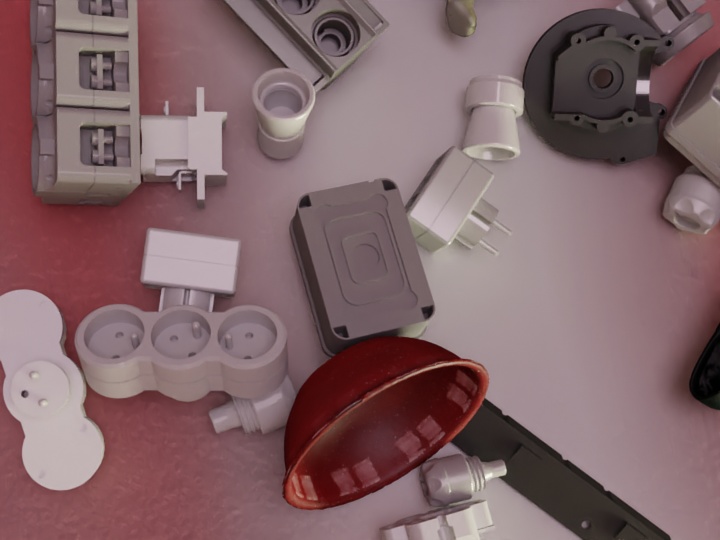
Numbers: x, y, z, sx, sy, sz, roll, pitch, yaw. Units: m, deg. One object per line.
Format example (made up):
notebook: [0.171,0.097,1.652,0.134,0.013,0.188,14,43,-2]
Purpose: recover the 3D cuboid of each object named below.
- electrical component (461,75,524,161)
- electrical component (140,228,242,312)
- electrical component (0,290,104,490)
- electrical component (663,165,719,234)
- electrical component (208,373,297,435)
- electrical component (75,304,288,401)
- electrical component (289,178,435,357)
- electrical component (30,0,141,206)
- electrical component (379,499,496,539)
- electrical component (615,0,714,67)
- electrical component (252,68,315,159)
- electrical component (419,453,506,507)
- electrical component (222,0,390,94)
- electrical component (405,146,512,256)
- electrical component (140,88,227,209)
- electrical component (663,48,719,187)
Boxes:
electrical component: [0.101,-0.115,0.819,0.045,0.045,0.055,7,82,-10]
electrical component: [-0.121,0.014,0.761,0.066,0.047,0.076,7,84,-7]
electrical component: [-0.212,0.080,0.720,0.052,0.074,0.138,-18,87,-12]
electrical component: [0.268,-0.063,0.845,0.043,0.043,0.062,29,75,-6]
electrical component: [-0.075,0.096,0.761,0.062,0.043,0.043,-21,88,-10]
electrical component: [-0.118,0.065,0.731,0.138,0.073,0.052,0,52,-2]
electrical component: [0.000,0.000,0.769,0.078,0.057,0.113,-12,73,-13]
electrical component: [-0.191,-0.125,0.737,0.062,0.089,0.150,0,83,-23]
electrical component: [0.059,0.202,0.766,0.078,0.058,0.057,-13,83,-12]
electrical component: [0.241,-0.199,0.849,0.078,0.058,0.057,-37,88,-13]
electrical component: [-0.056,-0.109,0.777,0.044,0.065,0.044,2,66,-5]
electrical component: [0.076,0.151,0.786,0.061,0.035,0.035,-11,85,-11]
electrical component: [-0.050,-0.194,0.790,0.079,0.063,0.121,-44,93,-12]
electrical component: [0.077,-0.041,0.804,0.077,0.047,0.065,35,78,-5]
electrical component: [-0.127,-0.087,0.774,0.064,0.042,0.081,-1,83,-7]
electrical component: [0.303,-0.112,0.830,0.109,0.056,0.108,41,50,-4]
